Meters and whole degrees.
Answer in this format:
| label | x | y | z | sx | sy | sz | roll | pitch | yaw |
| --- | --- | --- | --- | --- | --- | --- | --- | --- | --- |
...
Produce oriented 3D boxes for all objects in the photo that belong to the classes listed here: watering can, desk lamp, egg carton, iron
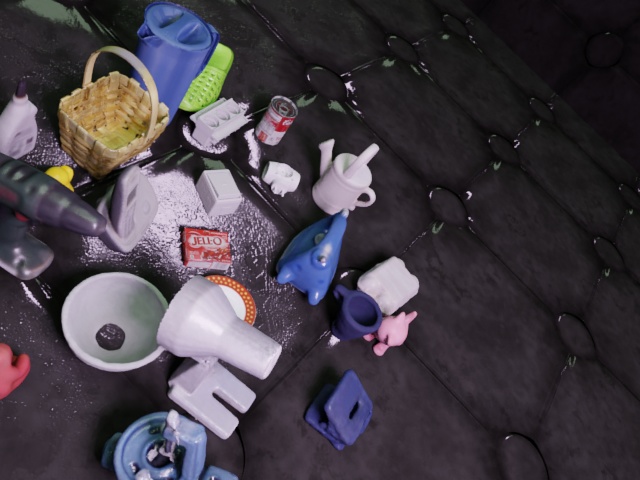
| label | x | y | z | sx | sy | sz | roll | pitch | yaw |
| --- | --- | --- | --- | --- | --- | --- | --- | --- | --- |
| watering can | 0.062 | -0.155 | 1.314 | 0.173 | 0.193 | 0.101 | 30 | 45 | -12 |
| desk lamp | -0.160 | 0.178 | 0.886 | 0.203 | 0.213 | 0.118 | 39 | 44 | -3 |
| egg carton | 0.150 | 0.102 | 1.266 | 0.107 | 0.069 | 0.151 | 50 | 44 | 9 |
| iron | 0.011 | 0.004 | 1.193 | 0.119 | 0.141 | 0.258 | 34 | 44 | -8 |

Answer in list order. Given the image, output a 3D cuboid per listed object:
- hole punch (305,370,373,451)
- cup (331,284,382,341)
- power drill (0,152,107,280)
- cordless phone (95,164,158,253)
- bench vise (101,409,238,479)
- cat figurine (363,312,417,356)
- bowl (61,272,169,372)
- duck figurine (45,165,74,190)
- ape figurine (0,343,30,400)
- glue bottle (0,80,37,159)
| label | x | y | z | sx | sy | sz | roll | pitch | yaw |
| --- | --- | --- | --- | --- | --- | --- | --- | --- | --- |
| hole punch | 0.047 | 0.302 | 1.023 | 0.101 | 0.091 | 0.109 | 42 | 44 | 0 |
| cup | 0.054 | 0.151 | 1.142 | 0.117 | 0.094 | 0.092 | 47 | 44 | 6 |
| power drill | -0.438 | -0.032 | 0.858 | 0.230 | 0.208 | 0.076 | 35 | 44 | -7 |
| cordless phone | -0.323 | -0.079 | 0.991 | 0.094 | 0.184 | 0.147 | 29 | 45 | -13 |
| bench vise | -0.176 | 0.293 | 0.781 | 0.208 | 0.219 | 0.121 | 18 | 48 | -23 |
| cat figurine | 0.151 | 0.181 | 1.171 | 0.128 | 0.117 | 0.067 | -22 | 71 | -43 |
| bowl | -0.323 | 0.139 | 0.902 | 0.168 | 0.074 | 0.167 | 19 | 48 | -22 |
| duck figurine | -0.457 | -0.085 | 0.975 | 0.078 | 0.086 | 0.104 | 32 | 45 | -10 |
| ape figurine | -0.440 | 0.172 | 0.782 | 0.078 | 0.092 | 0.076 | 22 | 47 | -19 |
| glue bottle | -0.510 | -0.204 | 0.966 | 0.037 | 0.173 | 0.078 | 41 | 44 | 0 |
